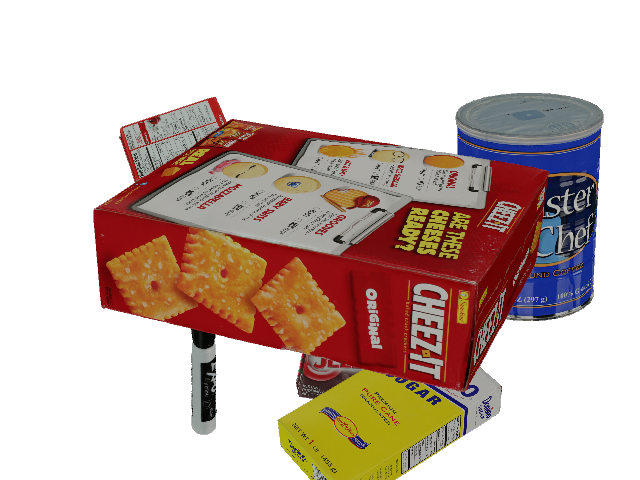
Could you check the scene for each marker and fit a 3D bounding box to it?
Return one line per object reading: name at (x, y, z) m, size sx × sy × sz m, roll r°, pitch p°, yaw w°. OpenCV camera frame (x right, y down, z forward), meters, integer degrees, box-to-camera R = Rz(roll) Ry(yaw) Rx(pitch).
marker at (-0.085, 0.096, 0.781) m, size 0.020 × 0.121 × 0.020 m, roll 3°, pitch 40°, yaw -3°

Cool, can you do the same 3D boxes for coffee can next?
coffee can at (0.151, -0.027, 0.781) m, size 0.103 × 0.140 × 0.103 m, roll -3°, pitch 24°, yaw 1°

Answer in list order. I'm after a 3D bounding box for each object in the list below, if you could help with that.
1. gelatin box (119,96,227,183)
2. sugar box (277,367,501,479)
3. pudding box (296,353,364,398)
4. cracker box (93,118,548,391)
gelatin box at (-0.117, -0.075, 0.888) m, size 0.089 × 0.030 × 0.073 m, roll -20°, pitch 47°, yaw -7°
sugar box at (0.061, 0.151, 0.923) m, size 0.176 × 0.048 × 0.093 m, roll -30°, pitch 48°, yaw -22°
pudding box at (0.037, 0.129, 1.155) m, size 0.113 × 0.090 × 0.039 m, roll 7°, pitch 23°, yaw -8°
cracker box at (0.006, 0.000, 0.611) m, size 0.214 × 0.072 × 0.164 m, roll 12°, pitch 28°, yaw 20°
